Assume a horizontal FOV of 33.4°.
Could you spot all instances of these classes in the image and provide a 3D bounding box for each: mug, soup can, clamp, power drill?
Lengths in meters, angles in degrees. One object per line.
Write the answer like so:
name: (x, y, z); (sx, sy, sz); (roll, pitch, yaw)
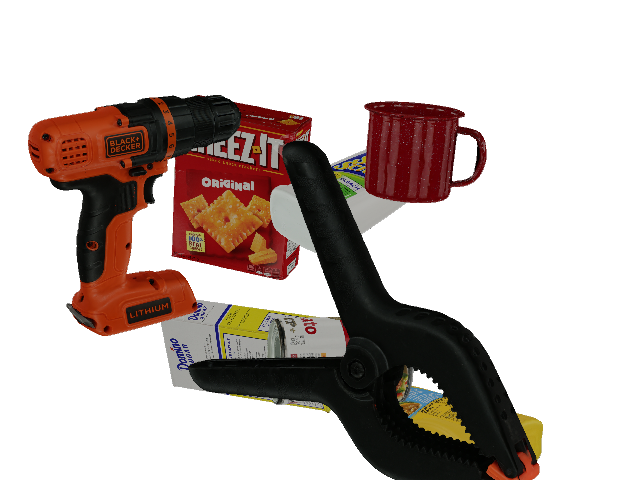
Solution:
mug: (0.095, -0.081, 0.991); (0.117, 0.081, 0.093); (7, 15, 13)
soup can: (0.013, 0.093, 0.828); (0.102, 0.068, 0.068); (0, 0, -12)
clamp: (0.027, 0.054, 0.564); (0.210, 0.165, 0.036); (30, 24, 27)
power drill: (-0.146, -0.025, 0.889); (0.184, 0.188, 0.057); (-14, 23, -32)

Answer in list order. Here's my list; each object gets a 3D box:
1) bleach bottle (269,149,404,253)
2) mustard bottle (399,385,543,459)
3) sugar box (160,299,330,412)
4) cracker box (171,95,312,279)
bleach bottle: (0.062, -0.073, 1.274); (0.103, 0.068, 0.250); (28, 45, 34)
mustard bottle: (0.102, 0.173, 0.995); (0.192, 0.058, 0.096); (11, 18, 38)
sugar box: (-0.069, 0.114, 1.075); (0.176, 0.093, 0.048); (9, 34, 20)
cracker box: (-0.107, -0.067, 1.398); (0.164, 0.214, 0.072); (13, 27, 14)
